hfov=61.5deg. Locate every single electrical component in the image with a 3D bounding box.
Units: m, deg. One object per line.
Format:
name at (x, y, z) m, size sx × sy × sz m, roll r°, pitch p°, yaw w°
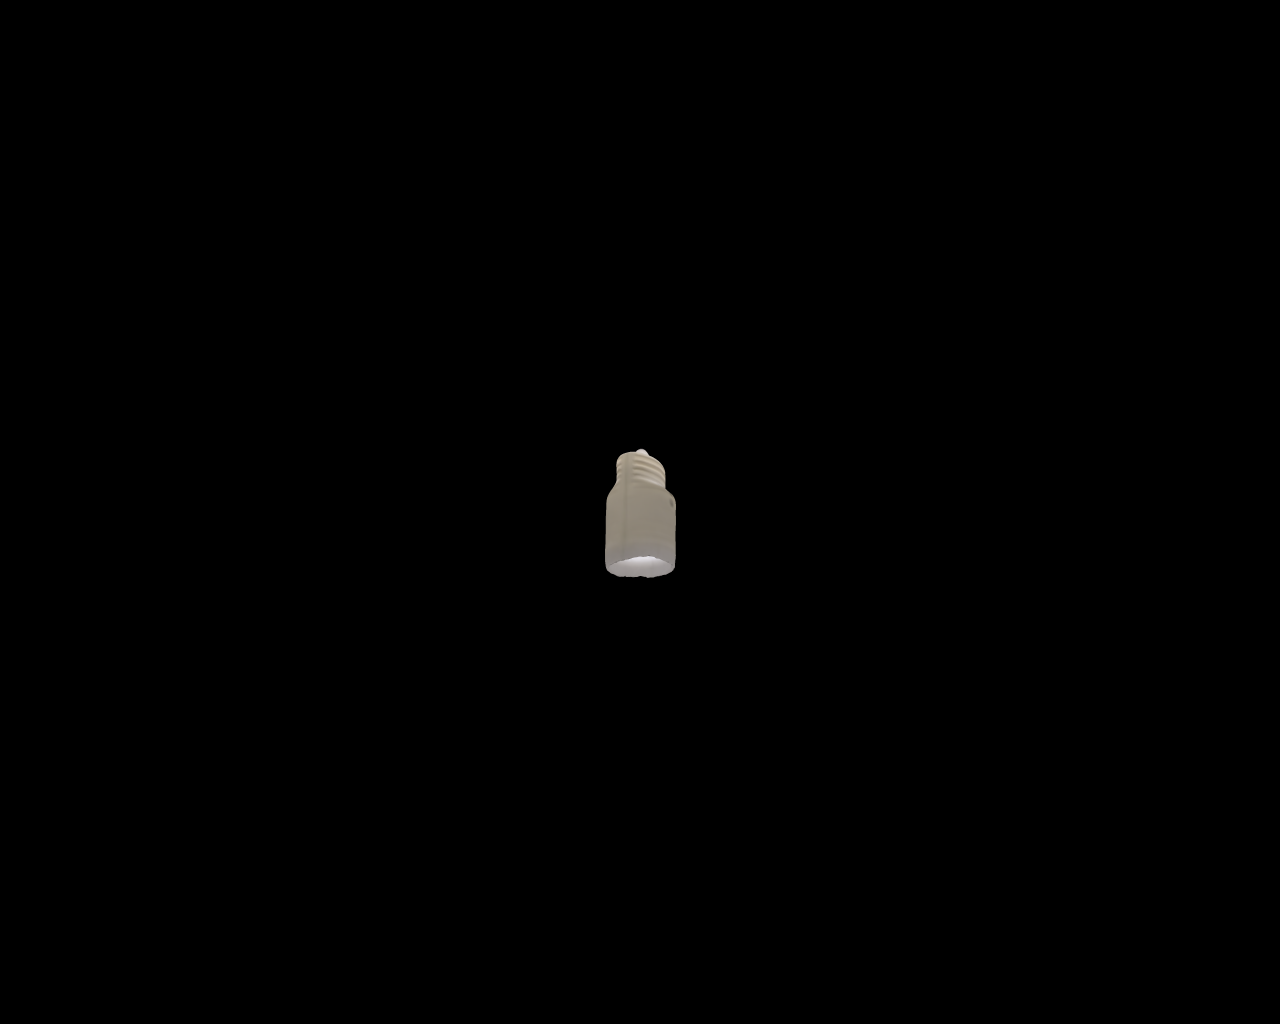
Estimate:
electrical component at (0.001, -0.003, 0.650) m, size 0.043 × 0.081 × 0.043 m, roll 0°, pitch -22°, yaw 0°
